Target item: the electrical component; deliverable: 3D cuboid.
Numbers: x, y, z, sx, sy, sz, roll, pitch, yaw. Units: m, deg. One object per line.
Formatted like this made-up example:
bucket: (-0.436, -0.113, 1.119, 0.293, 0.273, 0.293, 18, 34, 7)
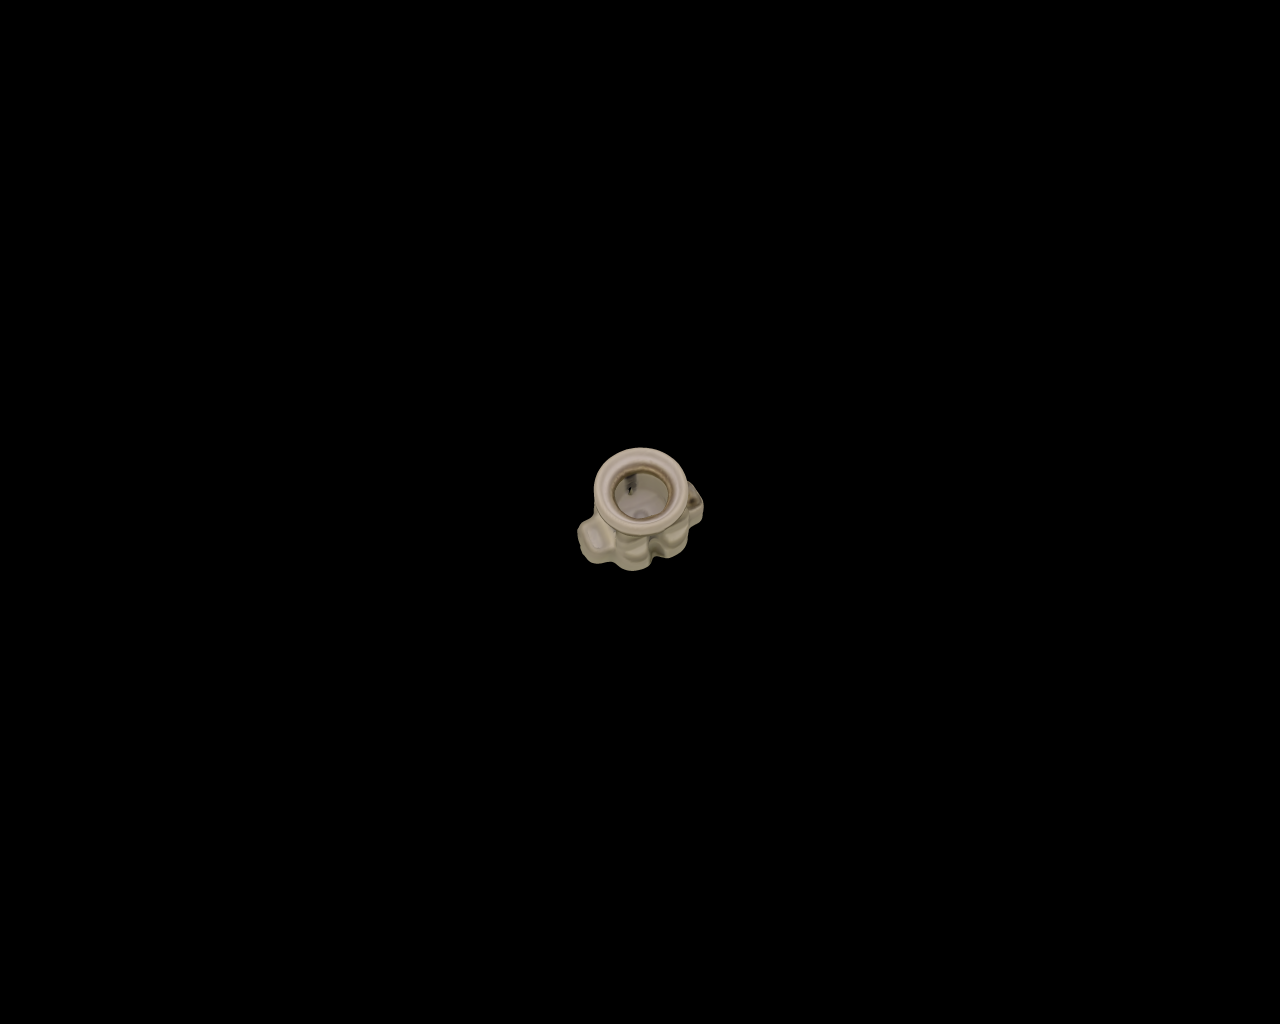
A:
electrical component: (0.001, -0.003, 0.650, 0.078, 0.058, 0.057, -22, -24, -10)
